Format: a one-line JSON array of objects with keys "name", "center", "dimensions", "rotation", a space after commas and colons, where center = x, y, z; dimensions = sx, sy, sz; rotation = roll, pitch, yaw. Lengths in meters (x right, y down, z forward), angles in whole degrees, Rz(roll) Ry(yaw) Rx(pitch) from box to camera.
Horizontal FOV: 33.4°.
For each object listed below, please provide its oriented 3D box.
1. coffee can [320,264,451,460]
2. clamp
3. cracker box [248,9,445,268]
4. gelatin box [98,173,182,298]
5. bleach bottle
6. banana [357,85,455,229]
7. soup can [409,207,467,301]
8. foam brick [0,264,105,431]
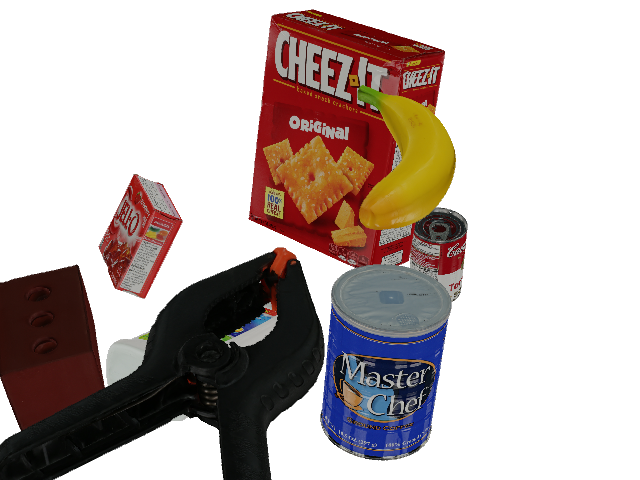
[{"name": "coffee can", "center": [0.055, 0.106, 0.940], "dimensions": [0.103, 0.140, 0.103], "rotation": [3, 31, -2]}, {"name": "clamp", "center": [-0.040, 0.067, 0.452], "dimensions": [0.120, 0.039, 0.171], "rotation": [26, 48, 19]}, {"name": "cracker box", "center": [0.018, -0.095, 1.020], "dimensions": [0.164, 0.214, 0.071], "rotation": [25, 30, 34]}, {"name": "gelatin box", "center": [-0.149, -0.005, 0.872], "dimensions": [0.030, 0.073, 0.089], "rotation": [22, 14, -28]}, {"name": "bleach bottle", "center": [-0.101, 0.101, 1.103], "dimensions": [0.103, 0.068, 0.250], "rotation": [16, 24, 27]}, {"name": "banana", "center": [0.060, -0.055, 0.736], "dimensions": [0.069, 0.037, 0.197], "rotation": [2, 29, 0]}, {"name": "soup can", "center": [0.142, 0.021, 1.305], "dimensions": [0.068, 0.102, 0.068], "rotation": [0, 37, 0]}, {"name": "foam brick", "center": [-0.157, 0.063, 0.622], "dimensions": [0.053, 0.051, 0.078], "rotation": [-13, 42, -10]}]
